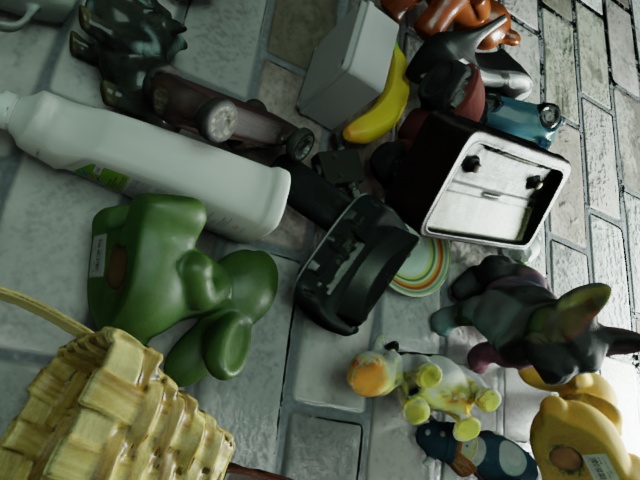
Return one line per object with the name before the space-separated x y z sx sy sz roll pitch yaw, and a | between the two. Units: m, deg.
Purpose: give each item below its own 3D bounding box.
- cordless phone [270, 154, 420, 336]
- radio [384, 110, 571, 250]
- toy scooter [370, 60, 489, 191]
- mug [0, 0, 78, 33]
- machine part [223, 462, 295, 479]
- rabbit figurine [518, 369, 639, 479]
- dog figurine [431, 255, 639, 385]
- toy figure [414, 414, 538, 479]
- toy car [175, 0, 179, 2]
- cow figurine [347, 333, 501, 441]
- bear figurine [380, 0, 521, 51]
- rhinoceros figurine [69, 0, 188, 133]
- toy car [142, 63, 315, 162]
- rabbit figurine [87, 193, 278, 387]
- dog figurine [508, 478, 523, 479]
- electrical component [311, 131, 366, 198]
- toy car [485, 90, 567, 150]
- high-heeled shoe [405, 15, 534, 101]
cordless phone | -0.002 -0.001 0.576 0.184 0.088 0.146 36 78 5
radio | 0.197 -0.066 0.648 0.229 0.131 0.073 5 27 -40
toy scooter | 0.155 -0.125 0.682 0.135 0.075 0.184 32 97 -35
mug | -0.274 -0.235 0.481 0.107 0.081 0.109 14 62 -36
machine part | -0.061 0.295 0.433 0.201 0.087 0.201 27 64 -21
rabbit figurine | 0.325 0.220 0.688 0.173 0.122 0.162 -25 79 -48
dog figurine | 0.251 0.081 0.608 0.108 0.219 0.191 52 57 -11
toy figure | 0.178 0.241 0.612 0.154 0.057 0.064 27 24 -19
toy car | -0.163 -0.363 0.603 0.073 0.056 0.201 -16 81 -27
cow figurine | 0.100 0.146 0.579 0.167 0.098 0.068 24 99 -17
bear figurine | 0.200 -0.321 0.786 0.195 0.132 0.120 25 22 -54
rhinoceros figurine | -0.180 -0.191 0.525 0.112 0.073 0.190 -6 78 -31
toy car | -0.081 -0.114 0.522 0.089 0.053 0.202 31 13 24
rabbit figurine | -0.101 0.045 0.475 0.170 0.121 0.159 12 67 -43
dog figurine | 0.152 0.308 0.543 0.172 0.121 0.190 39 53 -3
electrical component | 0.020 -0.084 0.641 0.063 0.021 0.094 -9 80 -32
toy car | 0.256 -0.143 0.755 0.162 0.109 0.103 7 88 -20
high-heeled shoe | 0.215 -0.220 0.766 0.248 0.145 0.086 35 26 -59
